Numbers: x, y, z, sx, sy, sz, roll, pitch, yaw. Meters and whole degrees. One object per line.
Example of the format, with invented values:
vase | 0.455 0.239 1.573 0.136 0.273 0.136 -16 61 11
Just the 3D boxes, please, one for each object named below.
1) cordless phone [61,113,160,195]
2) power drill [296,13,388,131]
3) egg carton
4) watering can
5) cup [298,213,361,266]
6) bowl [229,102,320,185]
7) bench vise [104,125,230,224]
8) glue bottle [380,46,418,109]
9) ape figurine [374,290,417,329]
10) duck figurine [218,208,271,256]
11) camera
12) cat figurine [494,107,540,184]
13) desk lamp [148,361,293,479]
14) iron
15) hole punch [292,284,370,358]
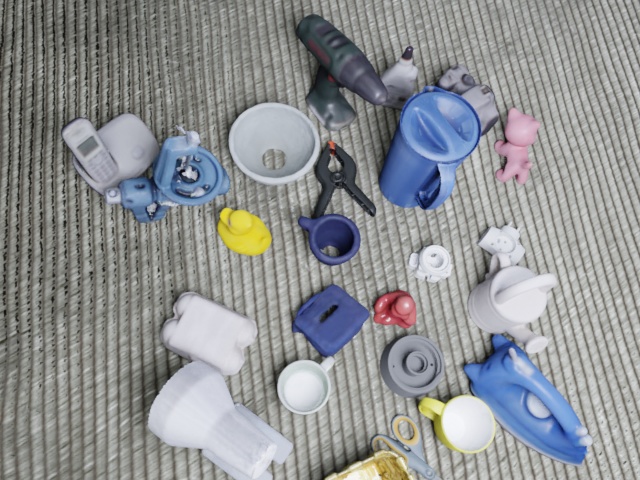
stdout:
cordless phone | -0.363 -0.170 0.990 0.094 0.185 0.148 39 72 7
power drill | 0.035 -0.296 1.066 0.076 0.208 0.229 -33 78 -15
egg carton | -0.187 0.158 0.964 0.150 0.069 0.107 24 71 2
watering can | 0.337 0.102 0.977 0.101 0.194 0.173 -33 78 -15
cup | 0.009 0.004 1.024 0.117 0.095 0.092 29 71 4
bowl | -0.087 -0.170 1.080 0.167 0.074 0.167 2 72 -6
bench vise | -0.253 -0.099 0.961 0.208 0.219 0.121 -35 79 -16
glue bottle | 0.154 -0.316 1.105 0.078 0.173 0.037 15 71 -1
ape figurine | 0.139 0.119 1.003 0.077 0.092 0.076 45 73 9
duck figurine | -0.135 -0.021 1.020 0.104 0.086 0.077 31 71 4
camera | 0.266 -0.262 1.138 0.137 0.101 0.143 -33 78 -15
cat figurine | 0.392 -0.188 1.120 0.067 0.117 0.128 1 72 -6
desk lamp | -0.138 0.284 0.852 0.203 0.213 0.118 34 71 5
iron | 0.371 0.276 0.952 0.119 0.141 0.258 -41 81 -17
hole punch | 0.016 0.137 0.983 0.109 0.091 0.101 -42 81 -17
